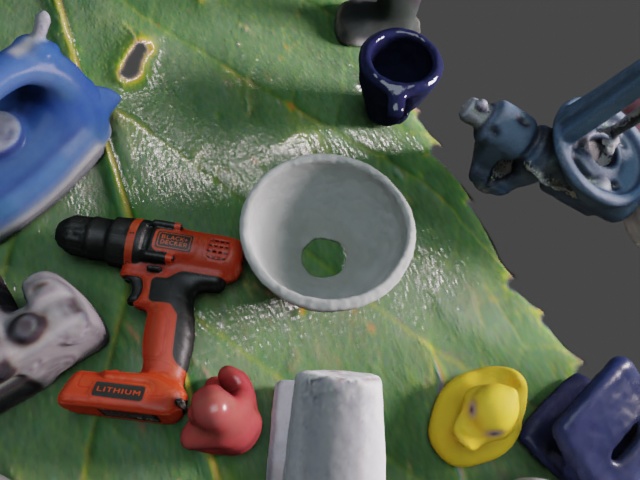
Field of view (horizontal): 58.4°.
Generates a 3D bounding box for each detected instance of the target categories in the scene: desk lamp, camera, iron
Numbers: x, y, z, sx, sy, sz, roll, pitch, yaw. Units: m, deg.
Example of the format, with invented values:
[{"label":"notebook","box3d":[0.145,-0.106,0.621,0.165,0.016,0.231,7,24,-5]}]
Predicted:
[{"label":"desk lamp","box3d":[0.003,0.182,0.403,0.118,0.213,0.203,3,64,-3]},{"label":"camera","box3d":[-0.284,0.065,0.497,0.143,0.101,0.136,-32,71,-18]},{"label":"iron","box3d":[-0.316,-0.096,0.549,0.118,0.141,0.258,27,65,8]}]

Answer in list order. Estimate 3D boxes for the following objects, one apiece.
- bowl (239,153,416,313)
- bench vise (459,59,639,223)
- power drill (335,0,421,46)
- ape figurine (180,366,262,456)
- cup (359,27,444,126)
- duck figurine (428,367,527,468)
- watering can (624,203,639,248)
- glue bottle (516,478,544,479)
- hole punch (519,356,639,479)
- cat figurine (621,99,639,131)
[{"label":"bowl","box3d":[0.005,0.002,0.567,0.167,0.075,0.167,2,64,-4]},{"label":"bench vise","box3d":[0.248,-0.100,0.557,0.207,0.220,0.121,4,64,-3]},{"label":"power drill","box3d":[0.073,-0.322,0.654,0.229,0.208,0.075,2,64,-4]},{"label":"ape figurine","box3d":[-0.085,0.145,0.481,0.078,0.092,0.076,-36,72,-19]},{"label":"cup","box3d":[0.082,-0.162,0.641,0.091,0.095,0.118,8,64,-1]},{"label":"duck figurine","box3d":[0.148,0.149,0.503,0.105,0.086,0.077,-37,72,-20]},{"label":"watering can","box3d":[0.402,-0.064,0.567,0.101,0.194,0.173,21,64,6]},{"label":"glue bottle","box3d":[0.182,0.216,0.425,0.037,0.173,0.078,9,64,0]},{"label":"hole punch","box3d":[0.251,0.170,0.499,0.109,0.091,0.101,-38,73,-20]},{"label":"cat figurine","box3d":[0.401,-0.174,0.662,0.067,0.118,0.128,15,64,3]}]
